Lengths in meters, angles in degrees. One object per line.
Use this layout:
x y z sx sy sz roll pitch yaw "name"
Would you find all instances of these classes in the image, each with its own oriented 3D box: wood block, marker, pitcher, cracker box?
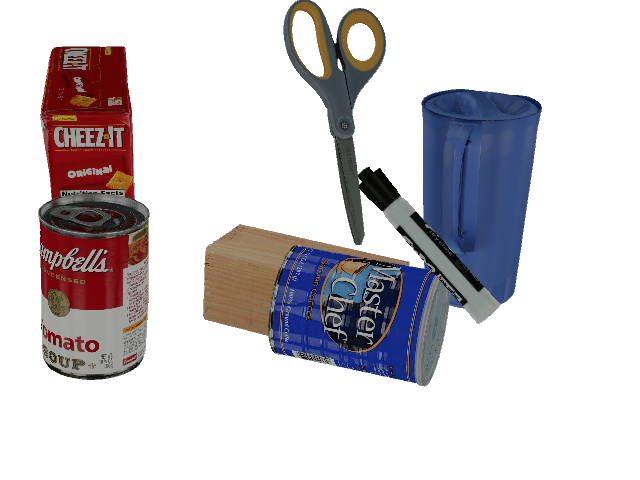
-0.017 0.056 1.177 0.206 0.091 0.090 13 24 19 "wood block"
0.066 0.001 0.673 0.020 0.121 0.020 -40 -5 -5 "marker"
0.175 -0.044 1.229 0.149 0.243 0.145 -9 24 -21 "pitcher"
-0.191 -0.036 0.889 0.072 0.214 0.164 -2 27 -11 "cracker box"

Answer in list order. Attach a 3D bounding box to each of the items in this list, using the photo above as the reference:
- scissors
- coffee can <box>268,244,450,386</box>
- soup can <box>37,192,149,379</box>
0.031 -0.105 0.870 0.096 0.202 0.016 -22 -1 -23 "scissors"
0.036 0.066 0.955 0.140 0.103 0.102 10 3 16 "coffee can"
-0.144 0.028 0.681 0.068 0.102 0.068 5 23 -2 "soup can"
